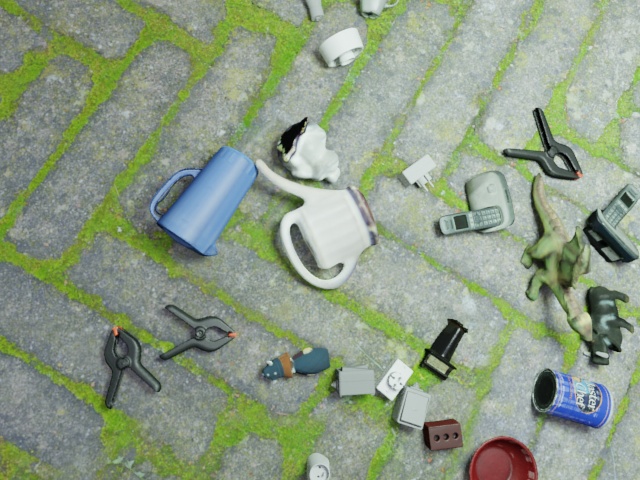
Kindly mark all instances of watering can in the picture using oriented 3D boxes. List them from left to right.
[{"bbox_3d":[0.004,-0.060,1.197,0.225,0.104,0.346,-25,97,-10],"label":"watering can"}]

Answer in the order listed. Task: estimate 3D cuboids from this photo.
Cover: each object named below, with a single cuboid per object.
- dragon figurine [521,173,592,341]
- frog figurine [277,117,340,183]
[{"bbox_3d":[0.567,0.024,1.195,0.122,0.241,0.413,-5,83,-2],"label":"dragon figurine"},{"bbox_3d":[-0.020,-0.208,1.248,0.158,0.122,0.139,31,67,-38],"label":"frog figurine"}]
